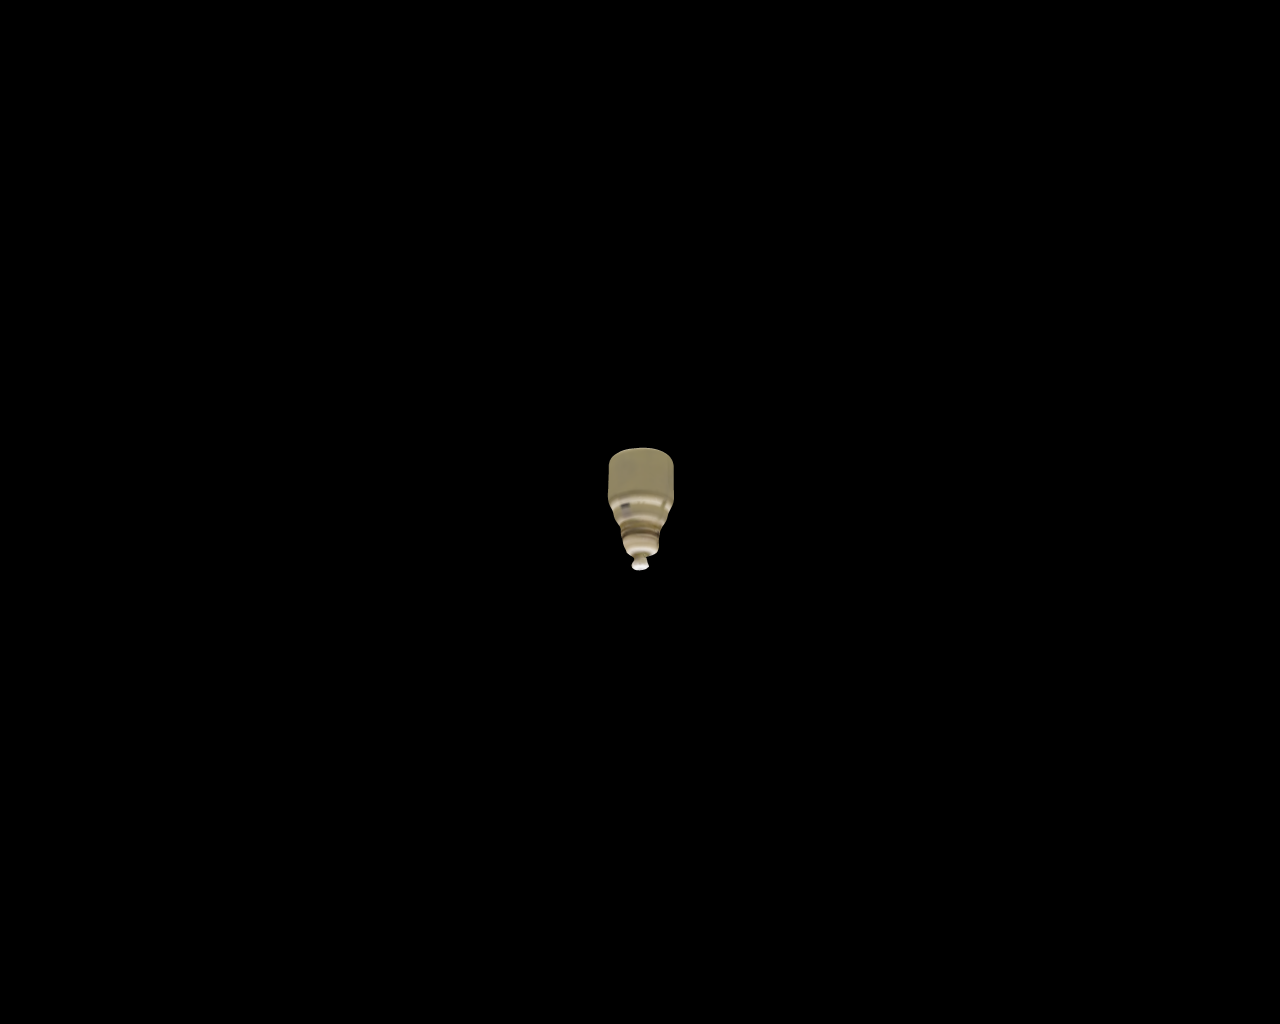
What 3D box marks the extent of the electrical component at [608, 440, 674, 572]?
[{"bbox_3d":[0.001,-0.003,0.650,0.040,0.078,0.040,0,-19,0],"label":"electrical component"}]
